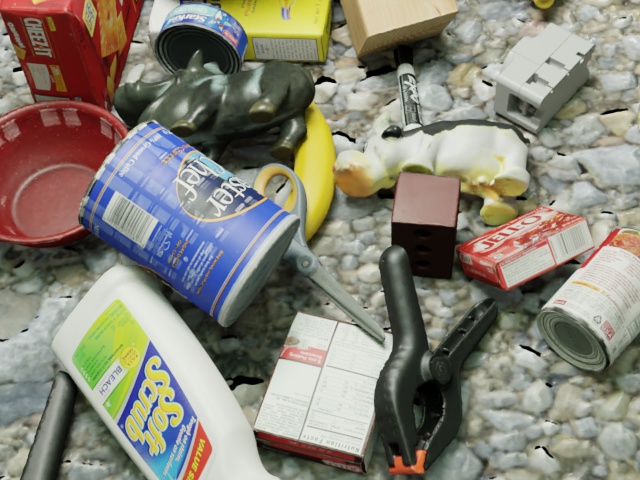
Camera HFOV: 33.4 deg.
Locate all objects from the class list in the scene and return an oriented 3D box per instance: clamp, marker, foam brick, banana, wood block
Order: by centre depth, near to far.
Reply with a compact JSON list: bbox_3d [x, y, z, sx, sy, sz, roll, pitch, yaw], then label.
[{"bbox_3d":[-0.221,0.203,0.793,0.164,0.036,0.210,-32,61,-14],"label":"clamp"},{"bbox_3d":[0.089,0.098,0.822,0.120,0.039,0.171,16,70,-28],"label":"clamp"},{"bbox_3d":[0.088,-0.011,0.886,0.053,0.078,0.051,6,56,10],"label":"foam brick"},{"bbox_3d":[-0.019,-0.060,0.953,0.070,0.037,0.197,6,57,9],"label":"banana"},{"bbox_3d":[0.084,-0.138,1.008,0.020,0.020,0.121,-5,55,2],"label":"marker"},{"bbox_3d":[0.053,-0.293,1.016,0.090,0.090,0.206,-17,88,-6],"label":"wood block"}]

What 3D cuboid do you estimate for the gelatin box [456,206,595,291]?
[{"bbox_3d":[0.166,0.005,0.873,0.089,0.030,0.073,-25,16,-12],"label":"gelatin box"}]

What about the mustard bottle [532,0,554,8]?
[{"bbox_3d":[0.225,-0.309,1.087,0.096,0.058,0.191,1,57,7],"label":"mustard bottle"}]

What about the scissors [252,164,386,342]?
[{"bbox_3d":[-0.006,0.001,0.877,0.202,0.016,0.096,25,83,32],"label":"scissors"}]

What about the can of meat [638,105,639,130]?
[{"bbox_3d":[0.335,-0.089,0.930,0.084,0.057,0.102,-7,56,-3],"label":"can of meat"}]

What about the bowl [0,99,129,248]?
[{"bbox_3d":[-0.239,-0.049,0.955,0.162,0.055,0.162,-3,56,4],"label":"bowl"}]

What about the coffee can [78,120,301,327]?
[{"bbox_3d":[-0.101,-0.013,0.832,0.140,0.103,0.102,34,64,6],"label":"coffee can"}]

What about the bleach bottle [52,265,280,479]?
[{"bbox_3d":[-0.099,0.136,0.801,0.103,0.068,0.251,-50,62,10],"label":"bleach bottle"}]

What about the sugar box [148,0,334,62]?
[{"bbox_3d":[-0.077,-0.227,1.067,0.176,0.048,0.093,4,57,6],"label":"sugar box"}]

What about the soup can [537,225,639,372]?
[{"bbox_3d":[0.228,0.046,0.841,0.069,0.068,0.102,36,67,25],"label":"soup can"}]

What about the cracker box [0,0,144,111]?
[{"bbox_3d":[-0.224,-0.235,1.014,0.072,0.164,0.213,5,57,6],"label":"cracker box"}]

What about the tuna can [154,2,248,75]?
[{"bbox_3d":[-0.112,-0.184,1.017,0.086,0.086,0.033,8,55,10],"label":"tuna can"}]

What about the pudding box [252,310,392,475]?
[{"bbox_3d":[0.007,0.117,0.831,0.090,0.039,0.113,12,60,13],"label":"pudding box"}]
